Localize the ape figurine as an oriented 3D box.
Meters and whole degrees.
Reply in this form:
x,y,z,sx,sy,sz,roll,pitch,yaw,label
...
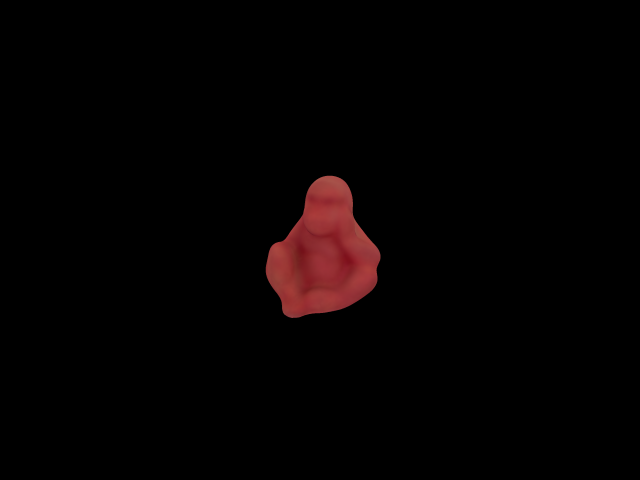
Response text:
x,y,z,sx,sy,sz,roll,pitch,yaw,label
0.004,0.001,0.400,0.077,0.092,0.076,3,10,16,ape figurine
